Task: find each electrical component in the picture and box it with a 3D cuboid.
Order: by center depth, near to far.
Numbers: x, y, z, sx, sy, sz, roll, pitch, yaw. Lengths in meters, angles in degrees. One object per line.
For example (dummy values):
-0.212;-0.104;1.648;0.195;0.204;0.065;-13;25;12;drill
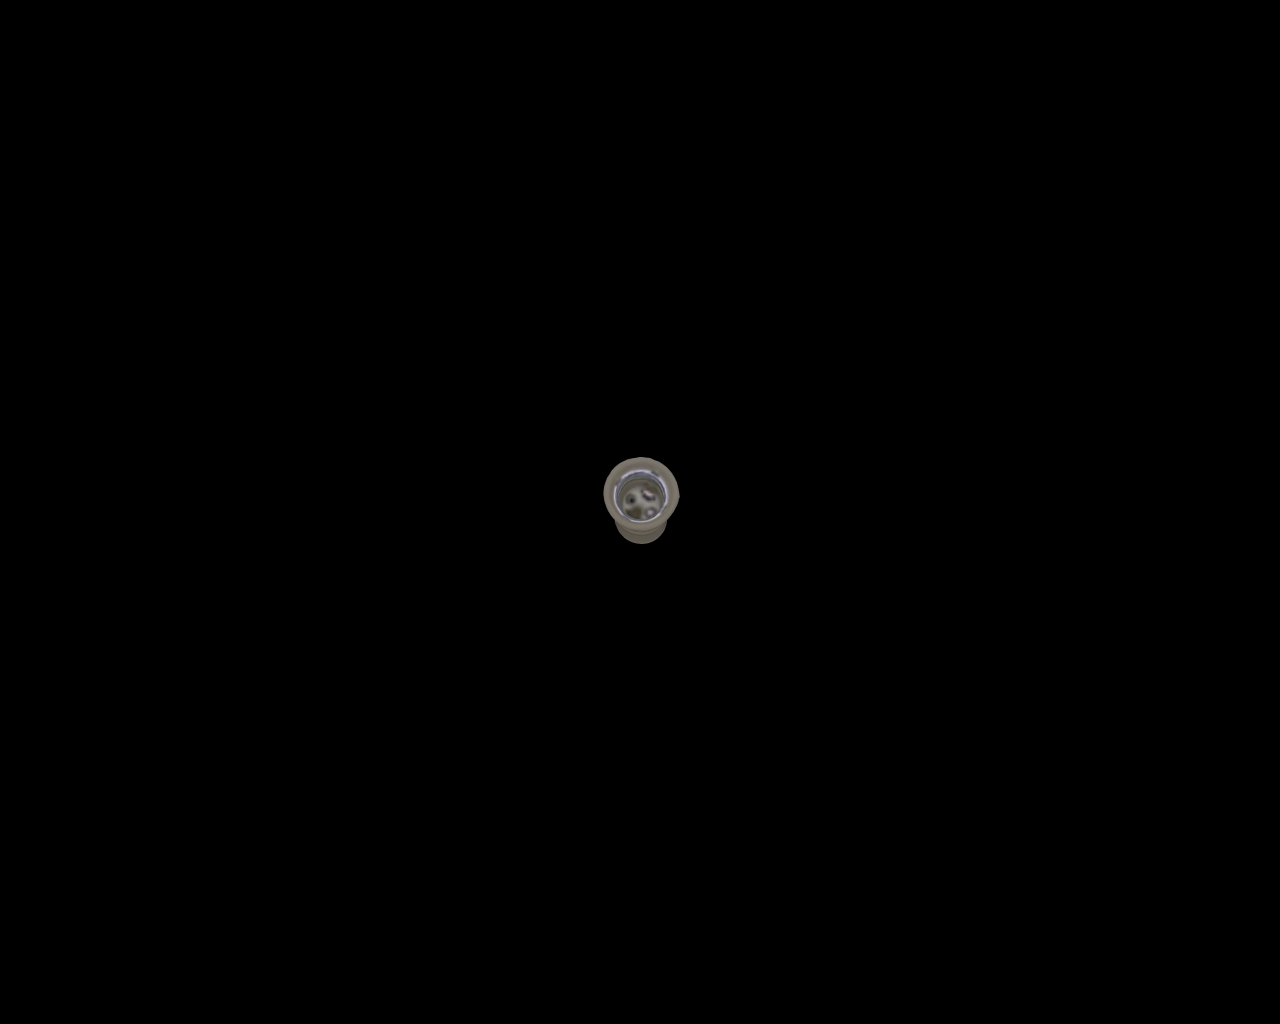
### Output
0.001;-0.003;0.650;0.044;0.044;0.065;0;-16;0;electrical component
